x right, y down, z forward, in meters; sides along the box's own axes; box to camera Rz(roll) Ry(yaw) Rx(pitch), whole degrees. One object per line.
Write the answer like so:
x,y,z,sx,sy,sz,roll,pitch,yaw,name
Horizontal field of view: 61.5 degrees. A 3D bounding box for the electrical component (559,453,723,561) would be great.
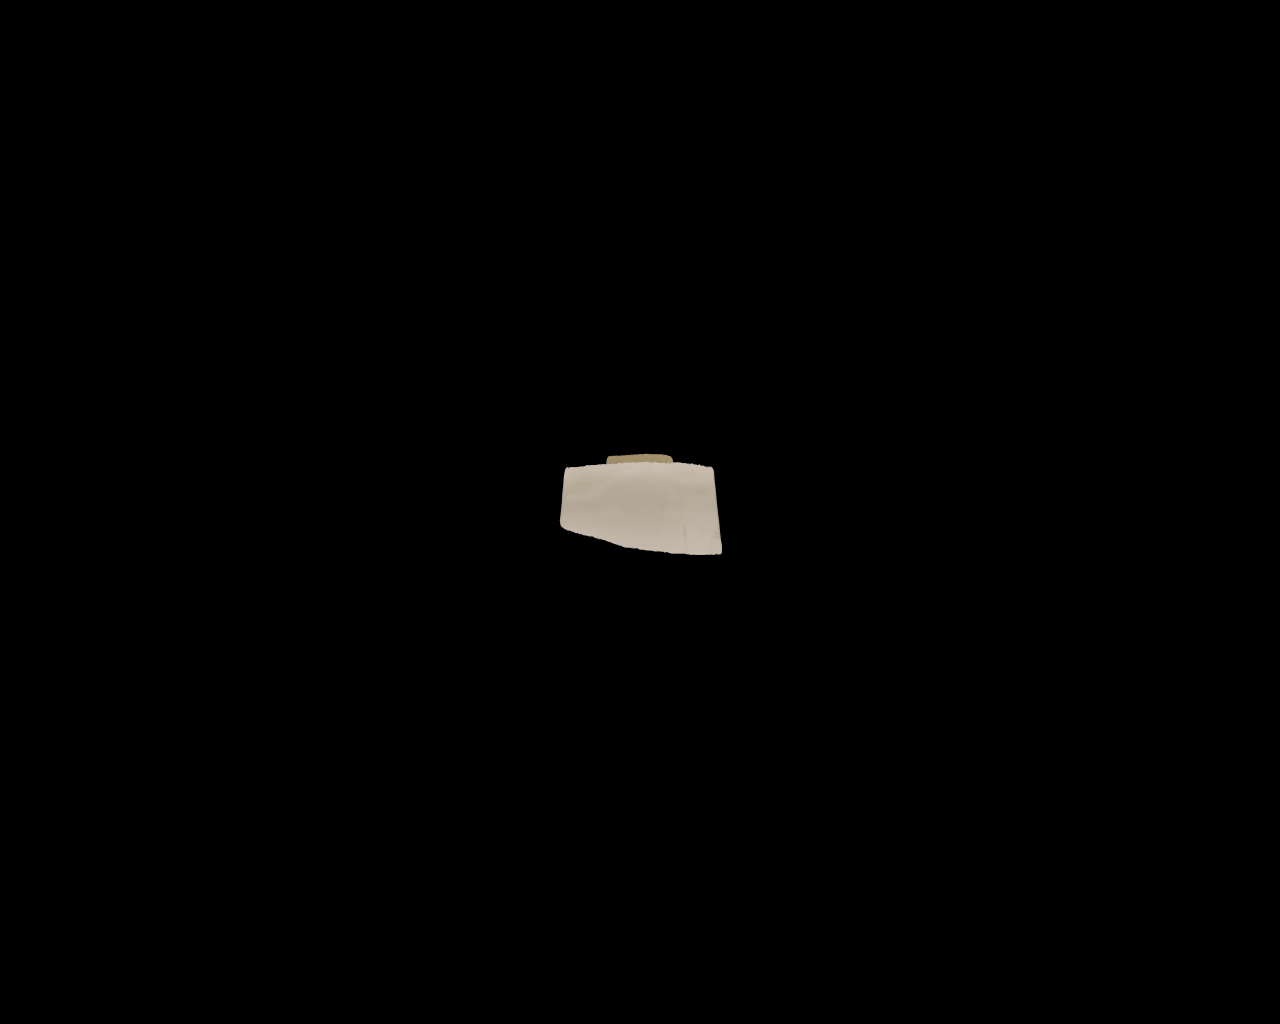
0.001,-0.003,0.650,0.099,0.064,0.099,0,-2,0,electrical component
